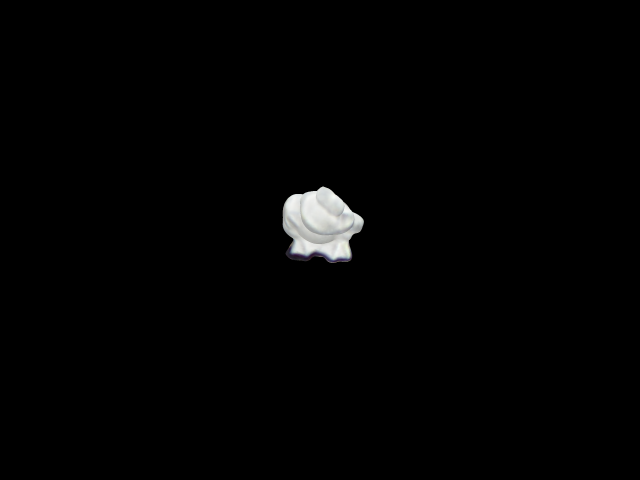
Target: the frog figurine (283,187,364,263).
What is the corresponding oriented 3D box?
[{"bbox_3d":[0.003,-0.043,0.850,0.138,0.125,0.155,20,-38,17],"label":"frog figurine"}]
